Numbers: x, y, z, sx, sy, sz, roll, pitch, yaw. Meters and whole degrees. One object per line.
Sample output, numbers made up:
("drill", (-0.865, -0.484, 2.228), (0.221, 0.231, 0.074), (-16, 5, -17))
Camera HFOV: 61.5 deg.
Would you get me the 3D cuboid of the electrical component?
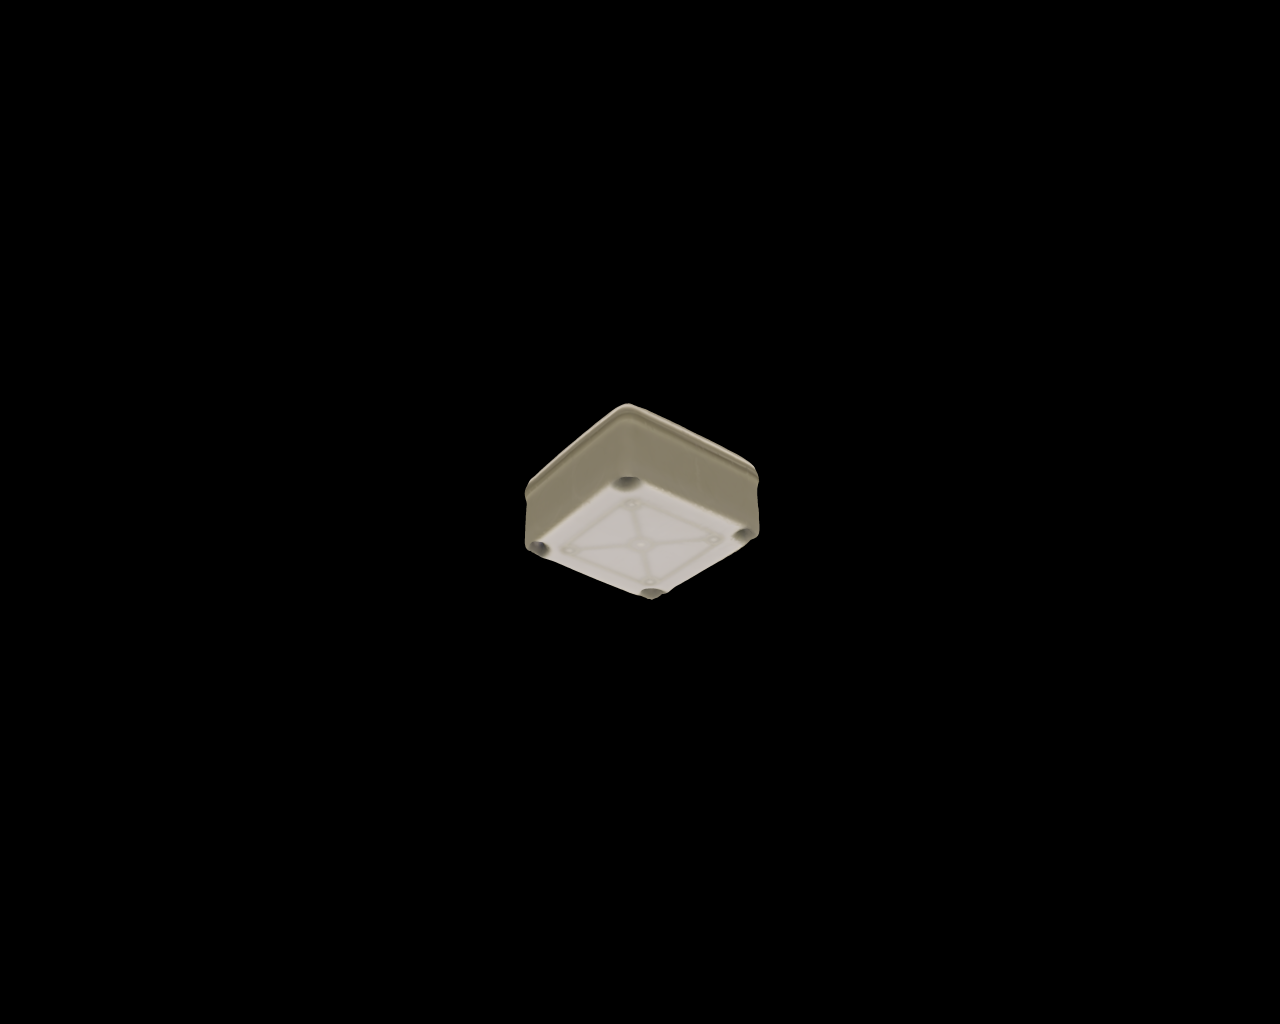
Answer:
("electrical component", (0.001, -0.003, 0.650), (0.109, 0.056, 0.108), (24, -41, -31))
